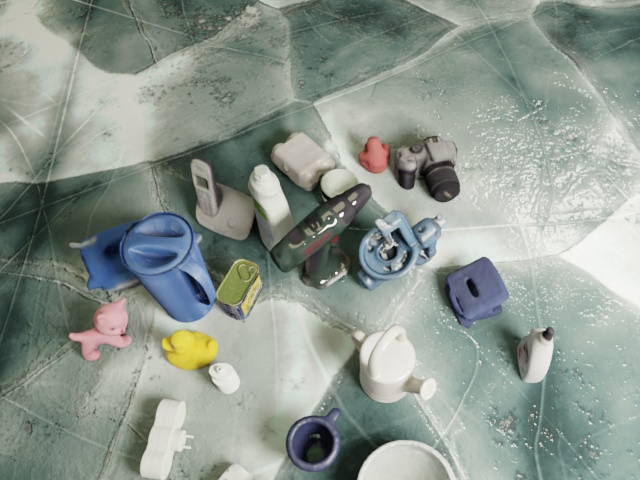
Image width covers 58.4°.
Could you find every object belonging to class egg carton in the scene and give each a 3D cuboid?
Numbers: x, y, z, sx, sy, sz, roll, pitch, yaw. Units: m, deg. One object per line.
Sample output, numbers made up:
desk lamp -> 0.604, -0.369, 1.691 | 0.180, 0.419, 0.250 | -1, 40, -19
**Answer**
egg carton -> -0.042, -0.186, 1.348 | 0.107, 0.069, 0.150 | -38, 63, -18

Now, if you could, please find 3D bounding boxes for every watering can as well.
watering can -> 0.126, 0.214, 1.011 | 0.172, 0.194, 0.101 | 16, 61, 14

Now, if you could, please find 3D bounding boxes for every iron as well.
iron -> -0.389, 0.005, 1.214 | 0.258, 0.141, 0.118 | -22, 59, -9

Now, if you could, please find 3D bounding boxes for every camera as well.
camera -> 0.250, -0.156, 1.287 | 0.143, 0.101, 0.136 | -12, 58, -3

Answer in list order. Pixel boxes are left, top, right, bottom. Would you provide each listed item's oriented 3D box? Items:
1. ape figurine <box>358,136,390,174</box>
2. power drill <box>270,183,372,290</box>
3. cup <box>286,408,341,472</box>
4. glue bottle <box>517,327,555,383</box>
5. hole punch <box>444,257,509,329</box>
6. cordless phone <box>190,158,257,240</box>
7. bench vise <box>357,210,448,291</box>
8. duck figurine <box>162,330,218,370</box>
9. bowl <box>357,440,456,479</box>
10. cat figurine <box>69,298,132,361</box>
ape figurine -> 0.127, -0.205, 1.332 | 0.078, 0.092, 0.076 | -6, 58, 1
power drill -> 0.010, 0.004, 1.143 | 0.230, 0.209, 0.075 | -35, 61, -16
cup -> -0.001, 0.350, 0.995 | 0.091, 0.095, 0.118 | 31, 65, 21
glue bottle -> 0.387, 0.192, 1.015 | 0.037, 0.173, 0.078 | -4, 58, 3
hole punch -> 0.305, 0.102, 1.127 | 0.101, 0.091, 0.108 | -17, 58, -6
cordless phone -> -0.210, -0.092, 1.234 | 0.147, 0.185, 0.094 | 19, 62, 16
bench vise -> 0.157, -0.012, 1.134 | 0.121, 0.220, 0.208 | 33, 66, 23
duck figurine -> -0.256, 0.204, 1.112 | 0.104, 0.086, 0.077 | -3, 58, 3
bowl -> 0.142, 0.424, 0.948 | 0.167, 0.075, 0.167 | -2, 58, 4
cat figurine -> -0.428, 0.171, 1.128 | 0.128, 0.118, 0.067 | -25, 59, -11
